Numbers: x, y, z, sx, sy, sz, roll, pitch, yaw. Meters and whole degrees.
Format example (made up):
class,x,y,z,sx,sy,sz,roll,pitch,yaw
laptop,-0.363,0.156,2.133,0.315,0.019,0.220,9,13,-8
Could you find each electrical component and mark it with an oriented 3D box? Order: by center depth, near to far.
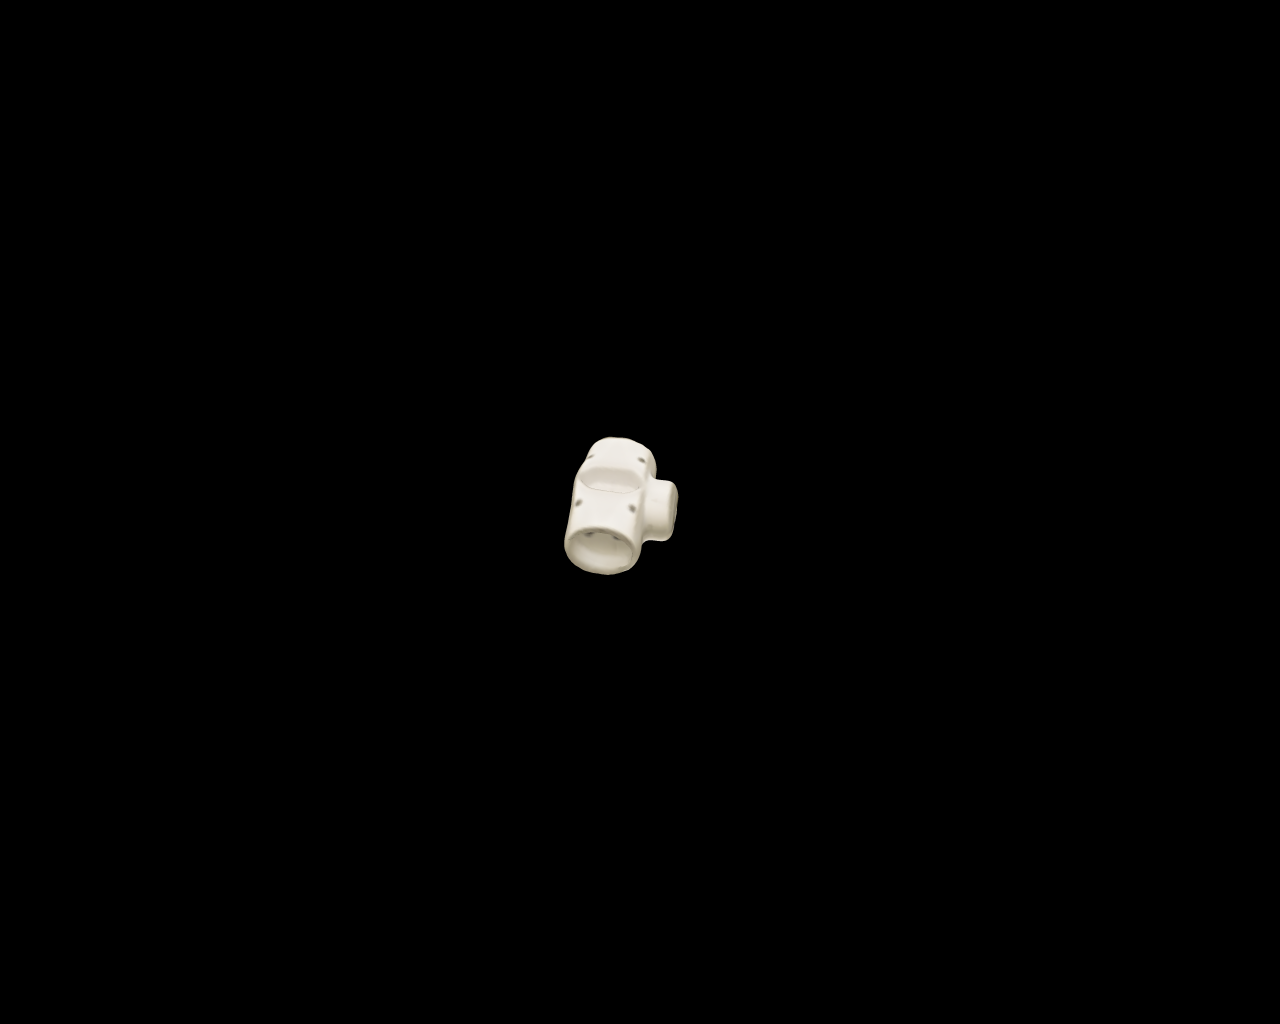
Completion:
class,x,y,z,sx,sy,sz,roll,pitch,yaw
electrical component,0.001,-0.003,0.650,0.079,0.077,0.043,7,-43,7
